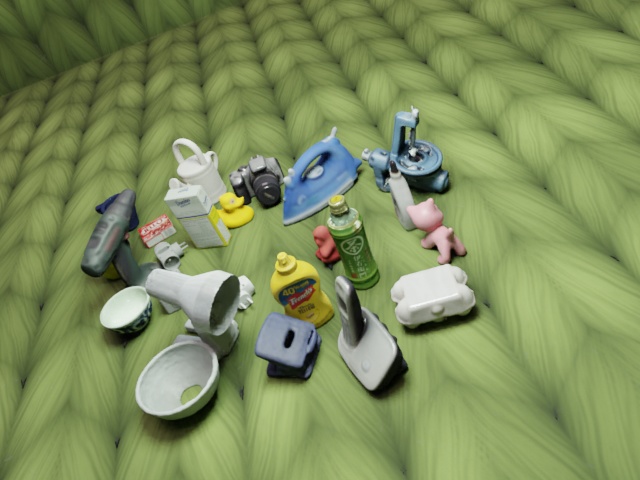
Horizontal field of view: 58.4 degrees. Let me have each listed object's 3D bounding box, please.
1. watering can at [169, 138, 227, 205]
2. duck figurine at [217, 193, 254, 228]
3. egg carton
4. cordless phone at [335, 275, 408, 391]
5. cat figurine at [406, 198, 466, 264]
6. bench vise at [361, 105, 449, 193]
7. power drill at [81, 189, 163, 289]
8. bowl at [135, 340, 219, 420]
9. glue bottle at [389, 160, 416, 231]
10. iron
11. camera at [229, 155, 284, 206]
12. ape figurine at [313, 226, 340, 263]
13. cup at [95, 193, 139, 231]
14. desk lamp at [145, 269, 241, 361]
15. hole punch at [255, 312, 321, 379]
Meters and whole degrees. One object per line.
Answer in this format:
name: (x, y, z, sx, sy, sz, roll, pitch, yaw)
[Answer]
watering can: (-0.340, -0.188, 1.566, 0.100, 0.194, 0.173, -8, 41, 16)
duck figurine: (-0.233, -0.083, 1.485, 0.104, 0.086, 0.077, -10, 41, 15)
egg carton: (0.212, 0.108, 1.081, 0.150, 0.070, 0.107, -17, 40, 7)
cordless phone: (0.074, 0.158, 0.996, 0.094, 0.185, 0.147, -32, 41, -12)
cat figurine: (0.238, -0.030, 1.186, 0.067, 0.118, 0.127, -31, 40, -11)
bench vise: (0.183, -0.201, 1.324, 0.207, 0.220, 0.121, -4, 43, 20)
power drill: (-0.468, 0.022, 1.377, 0.075, 0.209, 0.230, -1, 44, 24)
bowl: (-0.260, 0.280, 1.098, 0.167, 0.075, 0.167, -13, 40, 11)
glue bottle: (0.176, -0.105, 1.255, 0.037, 0.173, 0.078, -25, 40, -3)
iron: (-0.019, -0.163, 1.434, 0.118, 0.142, 0.259, 25, 58, 42)
camera: (-0.164, -0.153, 1.520, 0.143, 0.101, 0.136, -22, 40, -1)
ape figurine: (0.012, 0.005, 1.270, 0.076, 0.092, 0.078, -8, 41, 16)
cup: (-0.565, -0.070, 1.613, 0.117, 0.095, 0.091, -8, 42, 16)
desk lamp: (-0.240, 0.143, 1.132, 0.202, 0.214, 0.118, 3, 46, 27)
hole punch: (-0.059, 0.197, 1.087, 0.100, 0.091, 0.109, -3, 43, 22)
